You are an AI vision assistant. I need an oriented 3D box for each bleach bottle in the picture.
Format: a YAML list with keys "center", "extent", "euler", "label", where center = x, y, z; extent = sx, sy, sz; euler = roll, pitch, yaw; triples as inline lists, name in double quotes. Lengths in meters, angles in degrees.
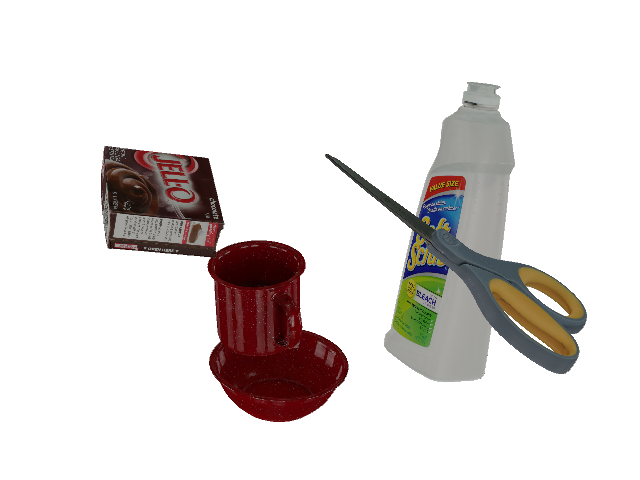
- center: [0.116, -0.011, 0.922]
  extent: [0.068, 0.251, 0.103]
  euler: [0, 15, -26]
  label: "bleach bottle"

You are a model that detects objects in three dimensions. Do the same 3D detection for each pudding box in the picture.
- center: [-0.130, -0.033, 0.865]
  extent: [0.090, 0.039, 0.113]
  euler: [5, 33, -16]
  label: "pudding box"

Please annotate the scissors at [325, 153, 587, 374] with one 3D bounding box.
- center: [0.095, 0.006, 0.685]
  extent: [0.096, 0.016, 0.202]
  euler: [-12, 52, -50]
  label: "scissors"

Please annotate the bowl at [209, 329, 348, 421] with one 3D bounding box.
- center: [-0.049, 0.163, 1.244]
  extent: [0.162, 0.055, 0.162]
  euler: [3, 25, -1]
  label: "bowl"

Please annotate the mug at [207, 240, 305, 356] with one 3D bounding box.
- center: [-0.053, 0.062, 1.020]
  extent: [0.093, 0.081, 0.117]
  euler: [-20, 35, -31]
  label: "mug"
